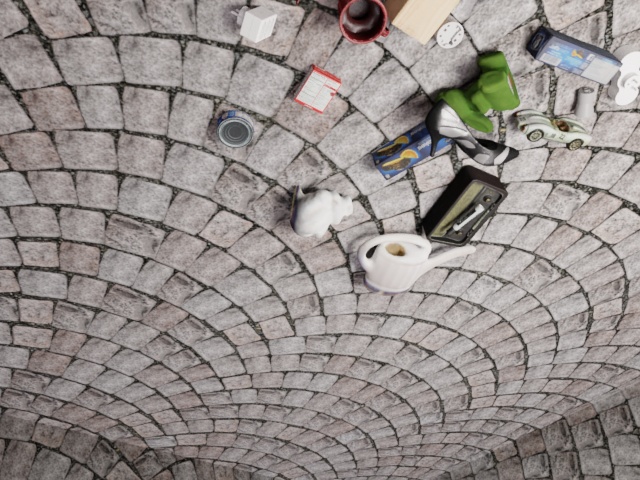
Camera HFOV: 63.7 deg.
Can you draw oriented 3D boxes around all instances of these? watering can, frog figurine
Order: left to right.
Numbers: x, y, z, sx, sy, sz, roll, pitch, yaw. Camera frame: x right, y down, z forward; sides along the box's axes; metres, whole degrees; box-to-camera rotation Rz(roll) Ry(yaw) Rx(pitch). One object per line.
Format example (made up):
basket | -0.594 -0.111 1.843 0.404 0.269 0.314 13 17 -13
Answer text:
frog figurine | 0.004 -0.067 1.334 0.159 0.125 0.135 8 113 0
watering can | 0.266 0.072 1.511 0.347 0.106 0.219 6 133 -14
